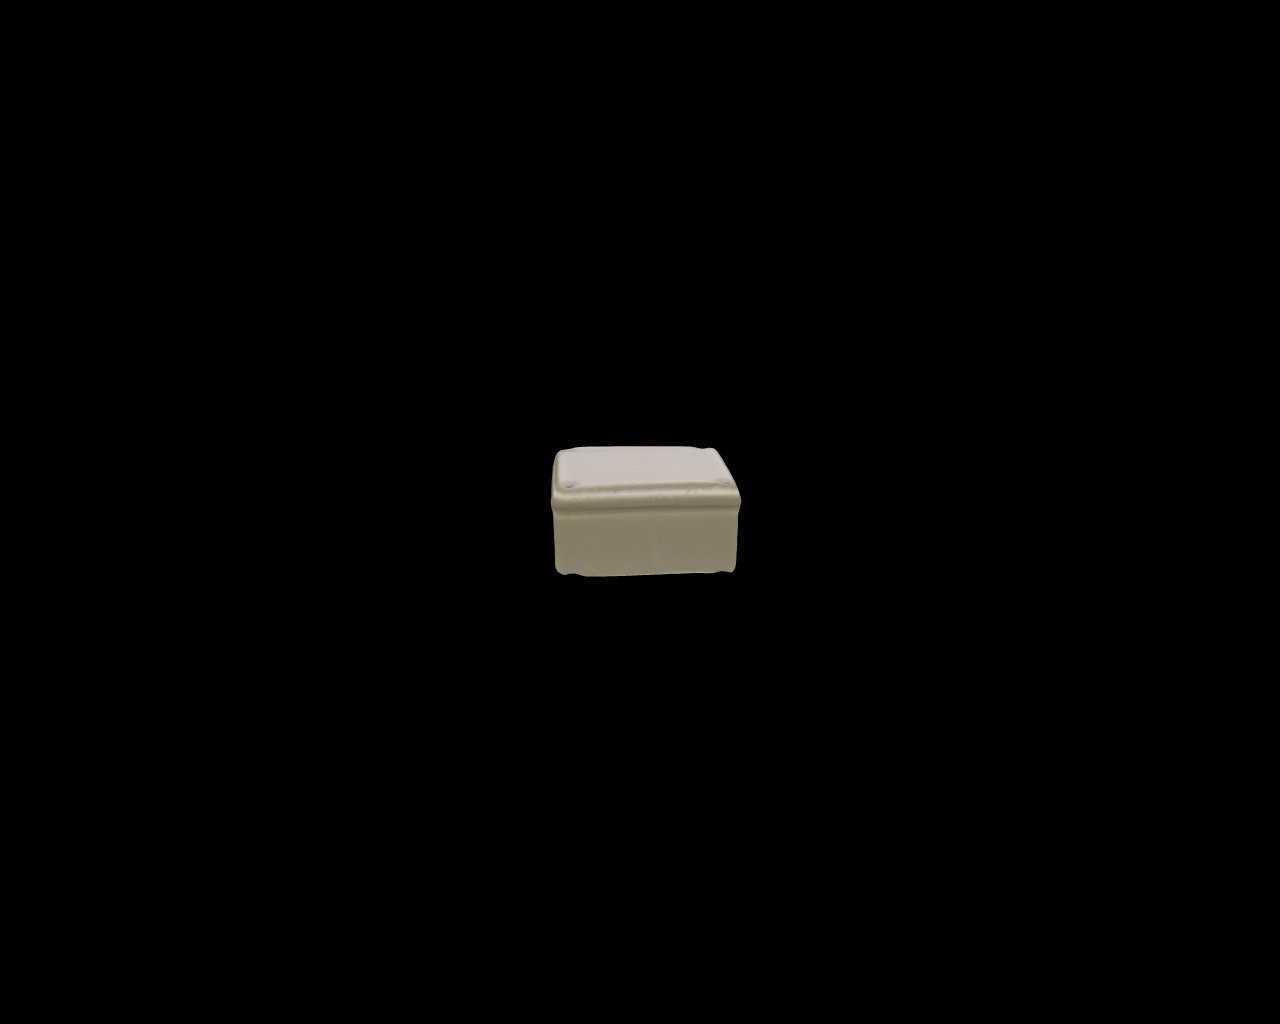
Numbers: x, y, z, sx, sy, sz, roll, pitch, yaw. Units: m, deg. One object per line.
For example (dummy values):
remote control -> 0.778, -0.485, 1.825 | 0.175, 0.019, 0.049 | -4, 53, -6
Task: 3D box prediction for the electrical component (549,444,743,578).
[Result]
electrical component -> 0.001, -0.003, 0.650 | 0.109, 0.056, 0.109 | -1, 16, -4
